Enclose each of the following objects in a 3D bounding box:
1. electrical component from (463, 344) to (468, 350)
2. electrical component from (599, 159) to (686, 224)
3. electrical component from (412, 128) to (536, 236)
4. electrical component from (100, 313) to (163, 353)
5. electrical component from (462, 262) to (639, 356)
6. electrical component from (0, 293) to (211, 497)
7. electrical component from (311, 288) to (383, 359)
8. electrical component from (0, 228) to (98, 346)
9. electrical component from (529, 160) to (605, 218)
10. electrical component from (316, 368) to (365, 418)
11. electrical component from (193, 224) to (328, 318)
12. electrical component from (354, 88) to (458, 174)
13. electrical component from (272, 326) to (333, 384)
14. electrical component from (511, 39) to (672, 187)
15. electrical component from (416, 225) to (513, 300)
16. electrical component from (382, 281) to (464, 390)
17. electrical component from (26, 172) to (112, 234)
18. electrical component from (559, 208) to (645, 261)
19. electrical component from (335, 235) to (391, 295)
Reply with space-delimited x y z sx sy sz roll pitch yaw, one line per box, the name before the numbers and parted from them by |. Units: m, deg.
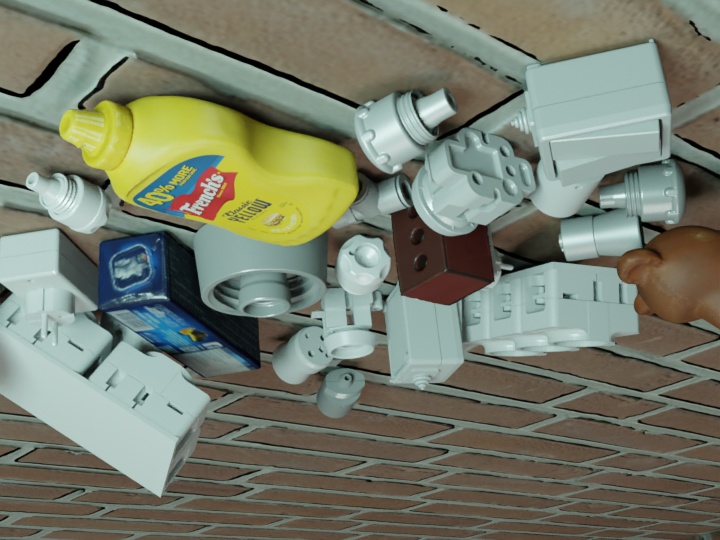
electrical component | 0.101 0.052 1.038 0.044 0.044 0.065 11 147 -34
electrical component | 0.210 -0.057 0.802 0.062 0.048 0.048 -4 158 14
electrical component | 0.073 -0.059 0.746 0.078 0.058 0.057 10 150 -33
electrical component | -0.193 0.052 0.949 0.047 0.055 0.055 -18 154 19
electrical component | 0.163 0.039 0.947 0.089 0.061 0.150 5 169 -25
electrical component | -0.223 0.098 0.912 0.186 0.060 0.105 31 141 6
electrical component | -0.011 0.048 0.981 0.066 0.055 0.048 -2 157 -8
electrical component | -0.240 0.021 0.835 0.047 0.075 0.083 -8 157 6
electrical component | 0.149 -0.074 0.746 0.043 0.043 0.081 -2 157 -10
electrical component | -0.021 0.132 1.193 0.043 0.043 0.081 -1 157 -12
electrical component | -0.077 0.003 0.851 0.108 0.060 0.108 -5 157 -2
electrical component | 0.031 -0.092 0.674 0.062 0.048 0.048 -26 151 25
electrical component | -0.056 0.084 1.071 0.045 0.045 0.055 9 152 -31
electrical component | 0.144 -0.094 0.674 0.096 0.061 0.061 -10 157 11
electrical component | 0.091 -0.003 0.893 0.077 0.047 0.066 9 153 -31
electrical component | 0.061 0.062 0.978 0.061 0.096 0.061 1 156 -15
electrical component | -0.201 -0.049 0.732 0.035 0.035 0.061 -18 152 26
electrical component | 0.195 -0.028 0.870 0.065 0.044 0.044 -8 158 18
electrical component | 0.000 0.000 0.886 0.043 0.043 0.062 -1 158 -12
